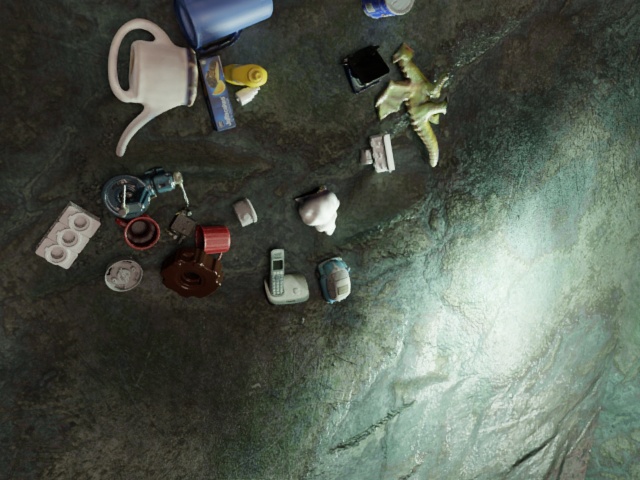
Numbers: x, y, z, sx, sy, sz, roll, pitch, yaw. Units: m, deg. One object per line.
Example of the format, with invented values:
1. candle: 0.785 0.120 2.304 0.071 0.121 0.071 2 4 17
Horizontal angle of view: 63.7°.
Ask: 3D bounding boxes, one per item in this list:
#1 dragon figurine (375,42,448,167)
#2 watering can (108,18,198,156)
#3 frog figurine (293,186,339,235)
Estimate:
1. dragon figurine: 0.299 -0.445 1.720 0.243 0.123 0.406 -1 104 -8
2. watering can: -0.432 -0.389 1.342 0.225 0.105 0.344 -1 103 -26
3. frog figurine: 0.005 -0.083 1.647 0.139 0.122 0.158 -33 107 -35
